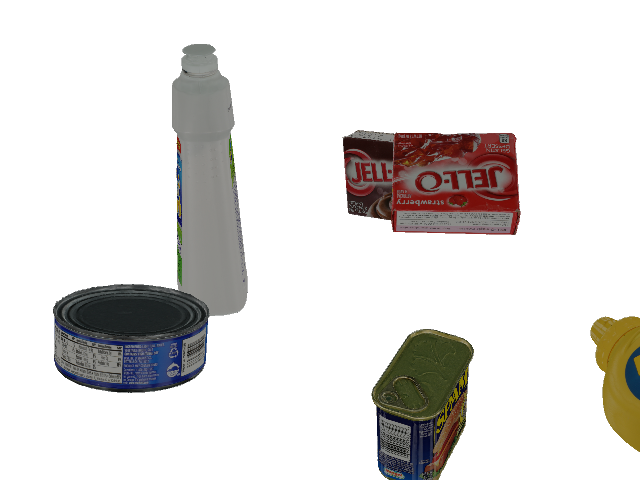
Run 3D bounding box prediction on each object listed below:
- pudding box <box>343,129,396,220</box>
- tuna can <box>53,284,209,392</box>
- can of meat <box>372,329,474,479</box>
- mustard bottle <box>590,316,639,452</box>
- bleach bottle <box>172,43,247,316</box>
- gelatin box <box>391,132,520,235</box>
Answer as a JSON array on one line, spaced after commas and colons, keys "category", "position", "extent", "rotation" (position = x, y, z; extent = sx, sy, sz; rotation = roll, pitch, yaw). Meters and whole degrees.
[{"category": "pudding box", "position": [0.081, -0.069, 1.162], "extent": [0.114, 0.090, 0.039], "rotation": [8, 26, 31]}, {"category": "tuna can", "position": [-0.106, 0.054, 0.597], "extent": [0.086, 0.034, 0.086], "rotation": [4, 16, -1]}, {"category": "can of meat", "position": [0.083, 0.137, 0.861], "extent": [0.057, 0.084, 0.102], "rotation": [14, 38, 23]}, {"category": "mustard bottle", "position": [0.220, 0.097, 0.612], "extent": [0.096, 0.058, 0.192], "rotation": [-18, 31, -18]}, {"category": "bleach bottle", "position": [-0.104, -0.058, 0.974], "extent": [0.068, 0.251, 0.102], "rotation": [-4, 31, -7]}, {"category": "gelatin box", "position": [0.095, -0.042, 0.759], "extent": [0.089, 0.073, 0.030], "rotation": [1, -37, 5]}]
